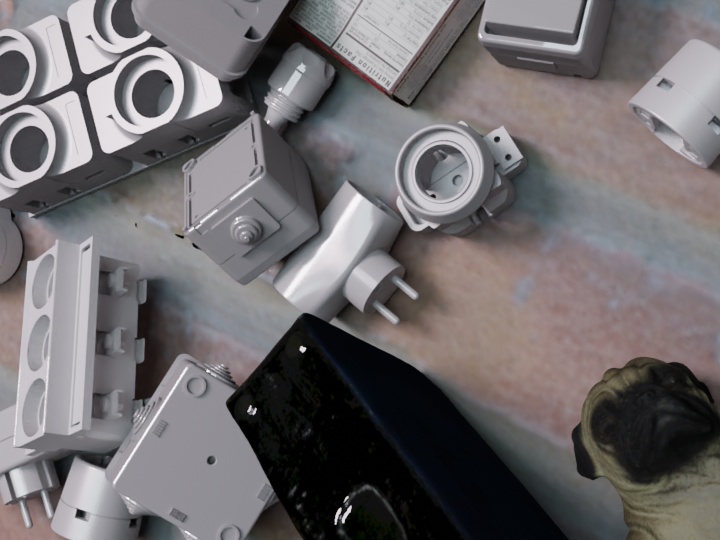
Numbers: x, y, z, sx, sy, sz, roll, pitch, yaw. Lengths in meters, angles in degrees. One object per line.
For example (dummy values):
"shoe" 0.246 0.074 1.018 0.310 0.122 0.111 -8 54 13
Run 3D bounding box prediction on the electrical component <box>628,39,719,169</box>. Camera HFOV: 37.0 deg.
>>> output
"electrical component" 0.181 -0.090 0.577 0.055 0.055 0.047 43 97 18

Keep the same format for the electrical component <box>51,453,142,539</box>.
"electrical component" -0.164 0.147 0.690 0.055 0.055 0.047 14 87 21

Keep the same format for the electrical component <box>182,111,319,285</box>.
"electrical component" -0.064 -0.038 0.644 0.062 0.061 0.096 -36 32 15

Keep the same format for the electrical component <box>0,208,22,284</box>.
"electrical component" -0.282 -0.059 0.739 0.052 0.074 0.138 -14 81 19

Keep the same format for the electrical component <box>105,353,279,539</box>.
"electrical component" -0.090 0.109 0.636 0.100 0.048 0.099 33 81 -11

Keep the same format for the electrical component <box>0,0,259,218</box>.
"electrical component" -0.173 -0.118 0.710 0.186 0.060 0.105 -20 79 18

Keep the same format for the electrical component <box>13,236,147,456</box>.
"electrical component" -0.175 0.051 0.676 0.079 0.063 0.121 -26 58 45

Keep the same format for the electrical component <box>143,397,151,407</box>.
"electrical component" -0.110 0.109 0.679 0.044 0.044 0.065 -12 86 20

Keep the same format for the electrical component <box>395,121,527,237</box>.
"electrical component" 0.054 -0.053 0.620 0.078 0.057 0.058 -34 75 15

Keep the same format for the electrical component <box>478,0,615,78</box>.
"electrical component" 0.110 -0.164 0.606 0.062 0.061 0.096 13 91 21

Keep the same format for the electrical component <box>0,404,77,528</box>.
"electrical component" -0.223 0.133 0.716 0.083 0.047 0.075 -25 77 17

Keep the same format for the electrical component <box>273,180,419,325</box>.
"electrical component" 0.000 0.000 0.643 0.079 0.044 0.077 40 100 19

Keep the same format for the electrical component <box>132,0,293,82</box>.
"electrical component" -0.076 -0.179 0.645 0.078 0.057 0.113 33 64 -11

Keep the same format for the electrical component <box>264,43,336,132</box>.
"electrical component" -0.044 -0.109 0.674 0.035 0.035 0.061 39 102 19
